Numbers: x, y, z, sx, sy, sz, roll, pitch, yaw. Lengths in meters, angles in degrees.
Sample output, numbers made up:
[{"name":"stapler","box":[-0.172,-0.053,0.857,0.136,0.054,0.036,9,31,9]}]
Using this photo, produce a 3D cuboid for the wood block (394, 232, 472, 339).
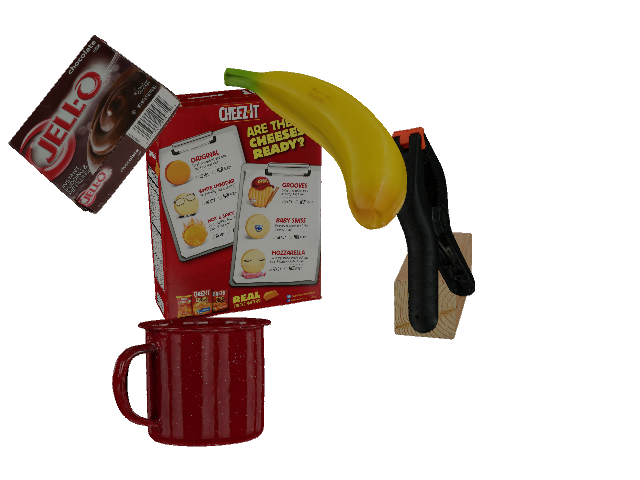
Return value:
[{"name":"wood block","box":[0.174,0.063,1.624,0.091,0.090,0.206,4,22,13]}]

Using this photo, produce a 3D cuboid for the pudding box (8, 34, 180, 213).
[{"name":"pudding box","box":[-0.175,-0.091,0.830,0.090,0.113,0.039,37,-3,29]}]

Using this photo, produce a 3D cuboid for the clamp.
[{"name":"clamp","box":[0.089,-0.007,0.913,0.039,0.171,0.120,-13,17,24]}]

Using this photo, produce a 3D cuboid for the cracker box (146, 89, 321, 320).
[{"name":"cracker box","box":[-0.084,-0.038,1.049,0.164,0.214,0.072,-8,21,-20]}]

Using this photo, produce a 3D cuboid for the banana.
[{"name":"banana","box":[0.009,-0.060,0.655,0.069,0.037,0.198,-15,36,-23]}]

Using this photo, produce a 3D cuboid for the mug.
[{"name":"mug","box":[-0.090,0.097,0.740,0.117,0.081,0.093,-1,0,-41]}]
